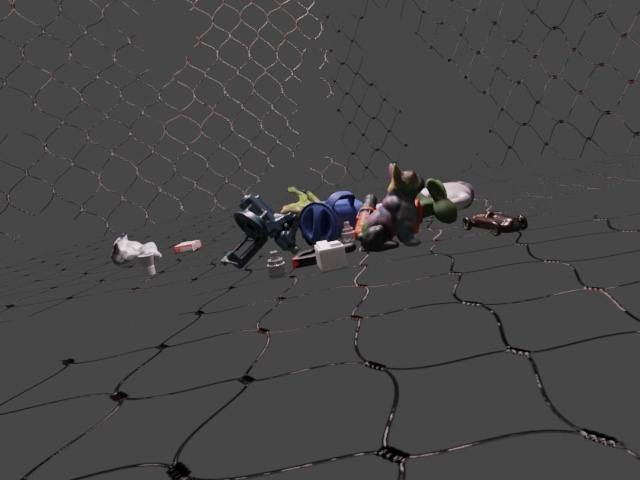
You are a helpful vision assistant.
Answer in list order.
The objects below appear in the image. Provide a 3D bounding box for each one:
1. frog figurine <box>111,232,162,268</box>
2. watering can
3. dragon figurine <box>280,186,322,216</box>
[{"bbox_3d":[-0.634,0.052,1.791,0.159,0.123,0.137,25,-6,-8],"label":"frog figurine"},{"bbox_3d":[0.371,-0.134,1.752,0.226,0.103,0.347,-16,11,-40],"label":"watering can"},{"bbox_3d":[0.006,-0.100,1.979,0.409,0.121,0.246,7,19,-40],"label":"dragon figurine"}]
